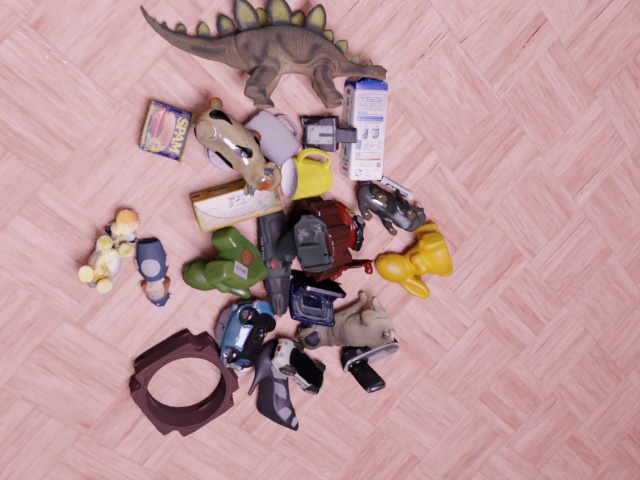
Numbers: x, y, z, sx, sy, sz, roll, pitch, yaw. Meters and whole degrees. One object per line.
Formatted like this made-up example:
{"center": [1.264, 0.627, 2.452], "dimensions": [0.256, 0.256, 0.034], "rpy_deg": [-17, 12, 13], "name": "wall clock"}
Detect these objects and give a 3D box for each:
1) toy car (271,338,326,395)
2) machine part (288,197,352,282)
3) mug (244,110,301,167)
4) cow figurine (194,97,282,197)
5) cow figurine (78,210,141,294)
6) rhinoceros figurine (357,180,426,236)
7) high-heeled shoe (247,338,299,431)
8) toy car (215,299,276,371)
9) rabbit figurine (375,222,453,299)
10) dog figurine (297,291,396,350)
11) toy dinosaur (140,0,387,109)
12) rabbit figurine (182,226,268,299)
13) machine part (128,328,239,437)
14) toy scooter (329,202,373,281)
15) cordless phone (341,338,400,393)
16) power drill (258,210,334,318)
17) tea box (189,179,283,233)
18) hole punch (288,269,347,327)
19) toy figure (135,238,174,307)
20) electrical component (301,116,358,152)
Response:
{"center": [-0.044, 0.294, 1.242], "dimensions": [0.201, 0.056, 0.073], "rpy_deg": [52, 46, -45], "name": "toy car"}
{"center": [-0.002, -0.003, 1.129], "dimensions": [0.056, 0.180, 0.179], "rpy_deg": [-15, 112, -31], "name": "machine part"}
{"center": [-0.094, -0.214, 1.088], "dimensions": [0.107, 0.081, 0.109], "rpy_deg": [47, 67, -19], "name": "mug"}
{"center": [-0.146, -0.162, 0.993], "dimensions": [0.085, 0.127, 0.194], "rpy_deg": [-40, 116, 20], "name": "cow figurine"}
{"center": [-0.406, 0.020, 1.055], "dimensions": [0.068, 0.098, 0.167], "rpy_deg": [31, 76, -18], "name": "cow figurine"}
{"center": [0.161, -0.068, 1.201], "dimensions": [0.190, 0.112, 0.073], "rpy_deg": [23, 115, -29], "name": "rhinoceros figurine"}
{"center": [-0.091, 0.348, 1.284], "dimensions": [0.145, 0.086, 0.248], "rpy_deg": [-60, 138, -28], "name": "high-heeled shoe"}
{"center": [-0.173, 0.196, 1.171], "dimensions": [0.109, 0.103, 0.161], "rpy_deg": [37, 77, -56], "name": "toy car"}
{"center": [0.219, 0.053, 1.272], "dimensions": [0.173, 0.122, 0.162], "rpy_deg": [-18, 122, 2], "name": "rabbit figurine"}
{"center": [0.057, 0.215, 1.224], "dimensions": [0.190, 0.172, 0.121], "rpy_deg": [-24, 102, -18], "name": "dog figurine"}
{"center": [-0.096, -0.353, 1.015], "dimensions": [0.471, 0.105, 0.198], "rpy_deg": [2, 88, -12], "name": "toy dinosaur"}
{"center": [-0.202, 0.057, 1.113], "dimensions": [0.159, 0.170, 0.121], "rpy_deg": [27, 56, -48], "name": "rabbit figurine"}
{"center": [-0.296, 0.314, 1.178], "dimensions": [0.201, 0.087, 0.200], "rpy_deg": [-31, 113, -9], "name": "machine part"}
{"center": [0.061, 0.012, 1.179], "dimensions": [0.075, 0.135, 0.183], "rpy_deg": [-22, 123, -53], "name": "toy scooter"}
{"center": [0.134, 0.287, 1.261], "dimensions": [0.147, 0.184, 0.088], "rpy_deg": [-18, 107, -13], "name": "cordless phone"}
{"center": [-0.057, 0.040, 1.097], "dimensions": [0.086, 0.207, 0.232], "rpy_deg": [-7, 85, -27], "name": "power drill"}
{"center": [-0.172, -0.078, 1.091], "dimensions": [0.170, 0.098, 0.068], "rpy_deg": [-16, 111, -11], "name": "tea box"}
{"center": [-0.014, 0.128, 1.198], "dimensions": [0.142, 0.116, 0.092], "rpy_deg": [11, 105, -18], "name": "hole punch"}
{"center": [-0.342, 0.073, 1.105], "dimensions": [0.064, 0.058, 0.154], "rpy_deg": [4, 111, 21], "name": "toy figure"}
{"center": [0.021, -0.221, 1.111], "dimensions": [0.119, 0.048, 0.074], "rpy_deg": [-1, 108, 12], "name": "electrical component"}
